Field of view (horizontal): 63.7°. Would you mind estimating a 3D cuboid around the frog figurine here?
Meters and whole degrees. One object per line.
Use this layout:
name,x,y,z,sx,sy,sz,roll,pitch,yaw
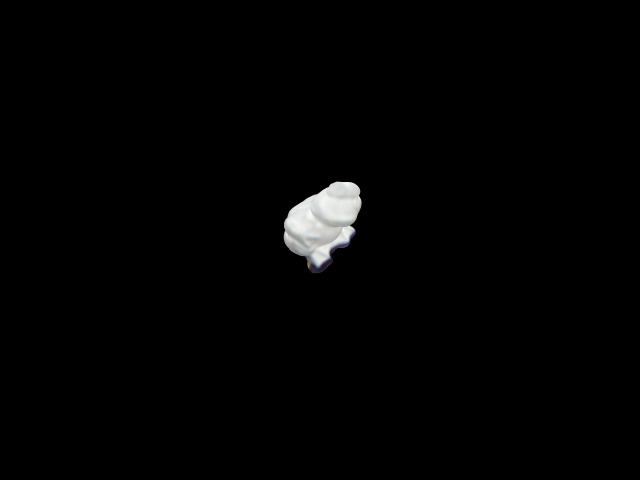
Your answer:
frog figurine,0.003,-0.043,0.850,0.138,0.125,0.155,-26,-34,-19
